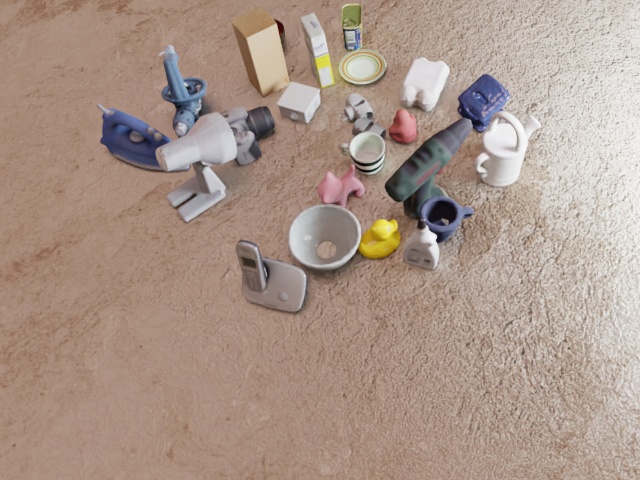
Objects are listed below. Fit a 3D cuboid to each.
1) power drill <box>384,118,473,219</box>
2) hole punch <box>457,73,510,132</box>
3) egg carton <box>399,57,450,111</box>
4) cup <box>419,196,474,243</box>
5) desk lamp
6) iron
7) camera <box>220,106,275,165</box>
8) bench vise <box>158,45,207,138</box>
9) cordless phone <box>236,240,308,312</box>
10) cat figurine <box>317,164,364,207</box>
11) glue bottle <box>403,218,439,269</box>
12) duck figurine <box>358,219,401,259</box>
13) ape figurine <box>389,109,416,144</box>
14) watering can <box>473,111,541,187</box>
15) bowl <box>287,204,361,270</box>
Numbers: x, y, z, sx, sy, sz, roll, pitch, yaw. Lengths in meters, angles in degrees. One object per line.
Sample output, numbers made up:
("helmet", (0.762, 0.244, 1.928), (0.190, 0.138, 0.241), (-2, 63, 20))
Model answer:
("power drill", (0.242, -0.144, 1.272), (0.230, 0.209, 0.075), (-38, 62, -14))
("hole punch", (0.408, -0.344, 1.433), (0.101, 0.091, 0.108), (-30, 61, -10))
("egg carton", (0.272, -0.412, 1.503), (0.107, 0.069, 0.150), (16, 64, 16))
("cup", (0.278, -0.039, 1.272), (0.117, 0.095, 0.091), (-9, 59, 2))
("desk lamp", (-0.289, -0.177, 1.358), (0.203, 0.214, 0.117), (-37, 62, -14))
("iron", (-0.459, -0.268, 1.475), (0.257, 0.142, 0.119), (22, 65, 19))
("camera", (-0.184, -0.289, 1.475), (0.137, 0.101, 0.143), (-23, 60, -6))
("bench vise", (-0.348, -0.376, 1.477), (0.121, 0.220, 0.207), (-21, 60, -4))
("cordless phone", (-0.104, 0.071, 1.207), (0.147, 0.185, 0.094), (11, 62, 14))
("cat figurine", (0.042, -0.125, 1.340), (0.067, 0.118, 0.128), (38, 71, 25))
("glue bottle", (0.215, 0.003, 1.211), (0.078, 0.173, 0.037), (16, 64, 17))
("duck figurine", (0.131, -0.010, 1.281), (0.104, 0.086, 0.077), (-24, 60, -6))
("ape figurine", (0.207, -0.290, 1.428), (0.078, 0.092, 0.076), (-21, 60, -4))
("watering can", (0.421, -0.222, 1.301), (0.100, 0.194, 0.173), (28, 67, 21))
("bowl", (0.012, 0.005, 1.294), (0.167, 0.075, 0.167), (-3, 60, 6))
